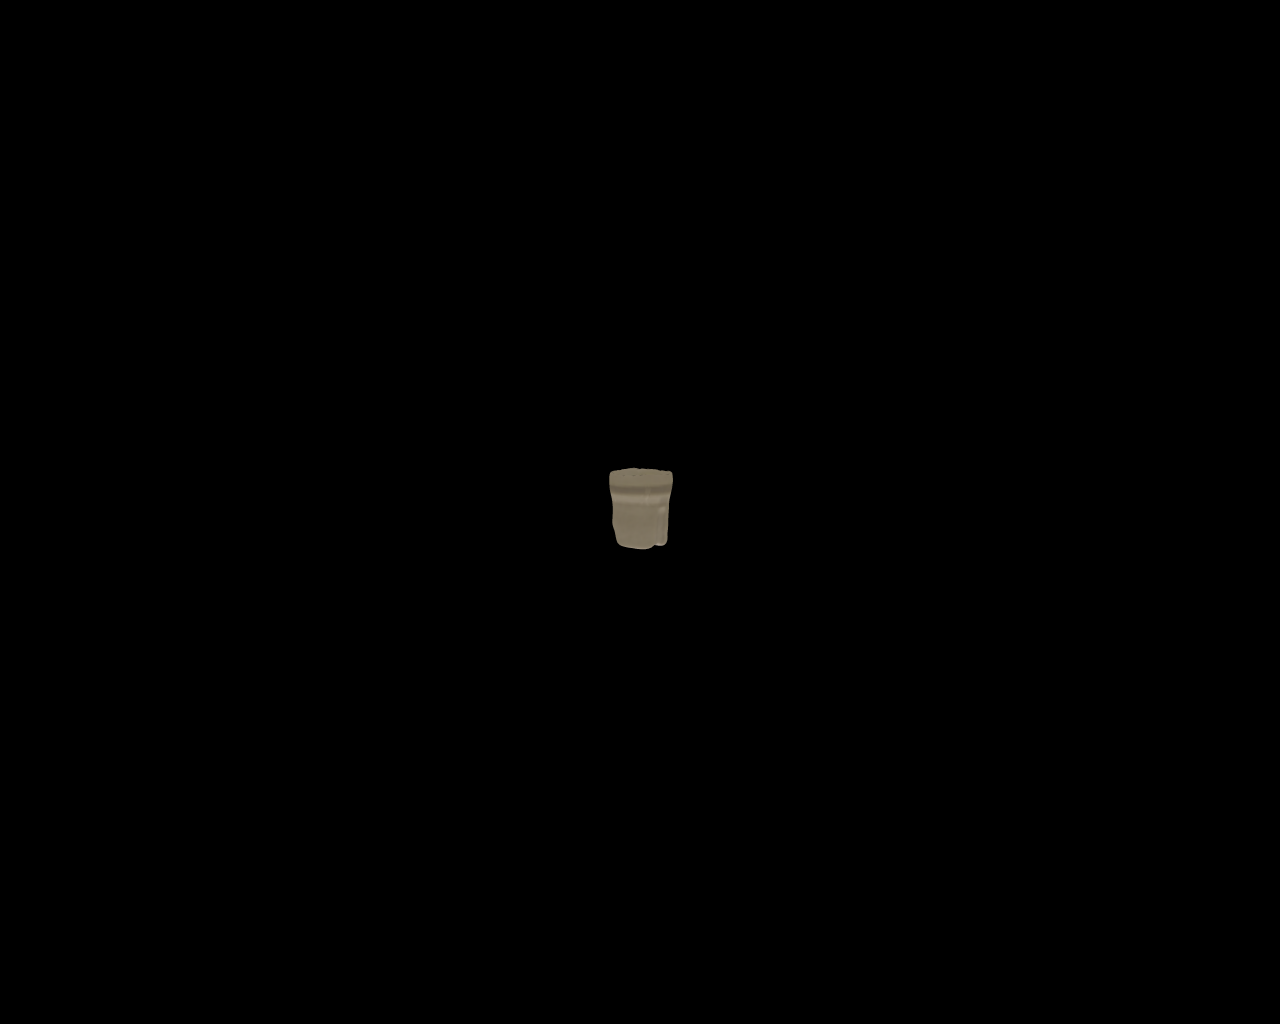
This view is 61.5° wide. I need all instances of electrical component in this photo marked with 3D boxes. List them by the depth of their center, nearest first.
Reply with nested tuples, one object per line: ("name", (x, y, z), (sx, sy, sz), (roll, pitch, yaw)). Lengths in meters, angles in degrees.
("electrical component", (0.001, -0.003, 0.650), (0.040, 0.046, 0.040), (0, 7, 0))
